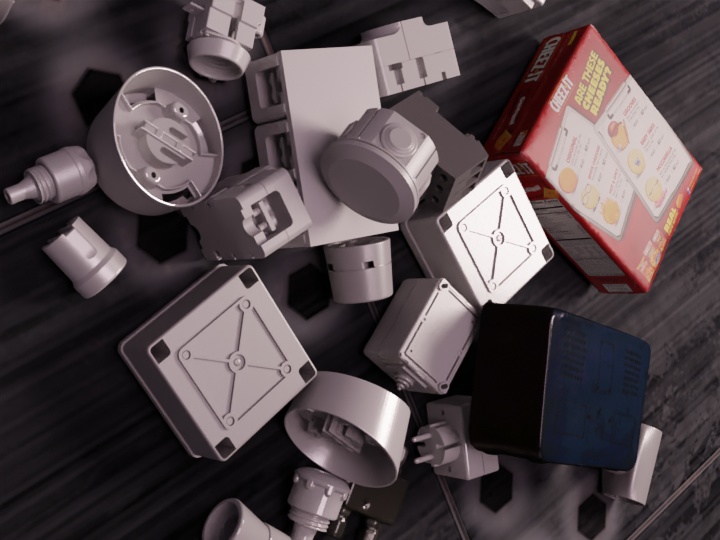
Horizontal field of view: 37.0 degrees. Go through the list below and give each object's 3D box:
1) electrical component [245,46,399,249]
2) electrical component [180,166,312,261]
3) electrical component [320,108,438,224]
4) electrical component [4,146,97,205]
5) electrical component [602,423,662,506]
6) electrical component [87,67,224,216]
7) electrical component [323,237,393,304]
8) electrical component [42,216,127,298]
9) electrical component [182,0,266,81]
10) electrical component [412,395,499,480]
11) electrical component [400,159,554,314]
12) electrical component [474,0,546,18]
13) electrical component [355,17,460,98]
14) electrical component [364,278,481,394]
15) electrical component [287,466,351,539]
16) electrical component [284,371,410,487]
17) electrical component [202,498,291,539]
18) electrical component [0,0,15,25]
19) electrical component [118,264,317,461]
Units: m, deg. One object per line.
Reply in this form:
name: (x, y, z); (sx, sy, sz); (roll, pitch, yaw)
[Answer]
electrical component: (-0.032, -0.097, 0.861); (0.089, 0.062, 0.150); (-12, 96, -36)
electrical component: (-0.083, -0.043, 0.805); (0.056, 0.089, 0.050); (-36, 110, -32)
electrical component: (0.015, -0.077, 0.807); (0.080, 0.080, 0.051); (50, 56, -25)
electrical component: (-0.215, -0.061, 0.742); (0.061, 0.035, 0.035); (-28, 105, -32)
electrical component: (0.264, 0.190, 1.086); (0.079, 0.043, 0.077); (27, 73, -33)
electrical component: (-0.145, -0.089, 0.772); (0.099, 0.064, 0.099); (12, 70, -36)
electrical component: (0.000, 0.000, 0.889); (0.055, 0.055, 0.047); (-13, 100, -36)
electrical component: (-0.194, -0.010, 0.754); (0.046, 0.040, 0.040); (49, 62, -19)
electrical component: (-0.104, -0.177, 0.812); (0.066, 0.048, 0.055); (20, 70, -35)
electrical component: (0.076, 0.150, 0.945); (0.077, 0.047, 0.065); (-9, 94, -36)
electrical component: (0.106, -0.027, 0.966); (0.109, 0.056, 0.108); (-40, 112, -30)
electrical component: (0.133, -0.273, 0.989); (0.096, 0.062, 0.061); (28, 72, -33)
electrical component: (0.034, -0.182, 0.920); (0.089, 0.050, 0.055); (-22, 102, -35)
electrical component: (0.049, 0.061, 0.919); (0.062, 0.061, 0.096); (43, 65, -28)
electrical component: (-0.038, 0.192, 0.861); (0.048, 0.048, 0.062); (25, 82, -34)
electrical component: (-0.010, 0.124, 0.853); (0.099, 0.099, 0.064); (35, 63, -31)
electrical component: (-0.084, 0.209, 0.829); (0.065, 0.044, 0.044); (39, 67, -34)
electrical component: (-0.262, -0.190, 0.706); (0.078, 0.040, 0.040); (20, 77, -35)
electrical component: (-0.105, 0.068, 0.806); (0.109, 0.056, 0.108); (-42, 112, -30)
